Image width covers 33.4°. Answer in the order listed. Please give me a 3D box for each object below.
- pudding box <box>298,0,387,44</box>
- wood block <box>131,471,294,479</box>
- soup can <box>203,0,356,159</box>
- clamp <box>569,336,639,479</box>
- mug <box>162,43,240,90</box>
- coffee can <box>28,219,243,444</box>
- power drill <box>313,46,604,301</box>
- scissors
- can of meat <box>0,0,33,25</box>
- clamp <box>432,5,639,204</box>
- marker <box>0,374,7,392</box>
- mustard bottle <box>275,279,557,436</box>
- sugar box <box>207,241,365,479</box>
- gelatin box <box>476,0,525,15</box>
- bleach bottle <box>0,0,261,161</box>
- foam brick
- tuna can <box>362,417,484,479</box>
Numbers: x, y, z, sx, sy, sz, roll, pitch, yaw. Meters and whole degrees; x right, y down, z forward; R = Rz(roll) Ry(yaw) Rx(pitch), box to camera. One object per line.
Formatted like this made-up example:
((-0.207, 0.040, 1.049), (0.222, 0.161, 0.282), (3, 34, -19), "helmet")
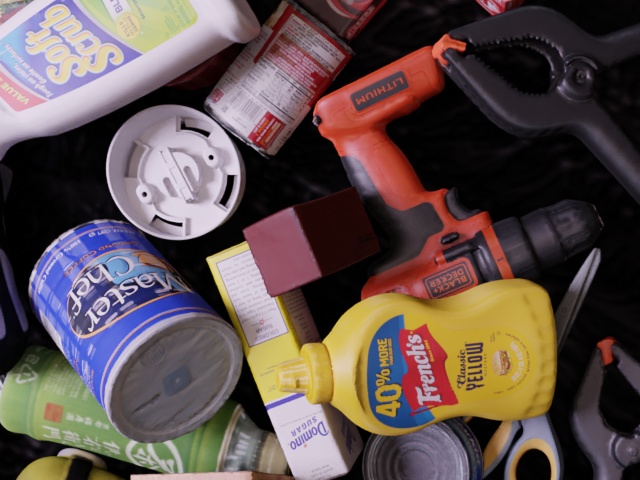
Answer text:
((0.008, -0.217, 0.799), (0.113, 0.039, 0.090), (43, 96, 13), "pudding box")
((-0.069, 0.260, 0.701), (0.091, 0.090, 0.206), (-5, 74, 15), "wood block")
((-0.031, -0.120, 0.795), (0.068, 0.068, 0.102), (39, 96, 6), "soup can")
((0.220, 0.159, 0.776), (0.120, 0.039, 0.171), (-23, 79, 9), "clamp")
((-0.118, -0.158, 0.799), (0.117, 0.081, 0.093), (7, 92, 8), "mug")
((-0.134, 0.062, 0.762), (0.103, 0.102, 0.140), (-54, 47, 5), "coffee can")
((0.091, -0.043, 0.783), (0.184, 0.057, 0.187), (-24, 87, 6), "power drill")
((0.171, 0.112, 0.776), (0.096, 0.016, 0.202), (44, 105, 20), "scissors")
((-0.221, -0.144, 0.828), (0.102, 0.057, 0.084), (-9, 87, 8), "can of meat")
((0.181, -0.101, 0.751), (0.210, 0.036, 0.164), (7, 83, -8), "clamp")
((-0.273, 0.082, 0.856), (0.020, 0.020, 0.121), (-30, 87, 7), "marker")
((0.064, 0.083, 0.728), (0.191, 0.058, 0.096), (-5, 103, -13), "mustard bottle")
((-0.023, 0.086, 0.783), (0.048, 0.093, 0.176), (-20, 87, 9), "sugar box")
((0.111, -0.201, 0.771), (0.089, 0.073, 0.030), (45, 95, 5), "gelatin box")
((-0.171, -0.118, 0.736), (0.251, 0.068, 0.102), (-31, 86, 11), "bleach bottle")
((-0.005, 0.001, 0.741), (0.051, 0.078, 0.053), (-23, 88, 38), "foam brick")
((0.075, 0.167, 0.788), (0.086, 0.033, 0.086), (-1, 87, 24), "tuna can")
